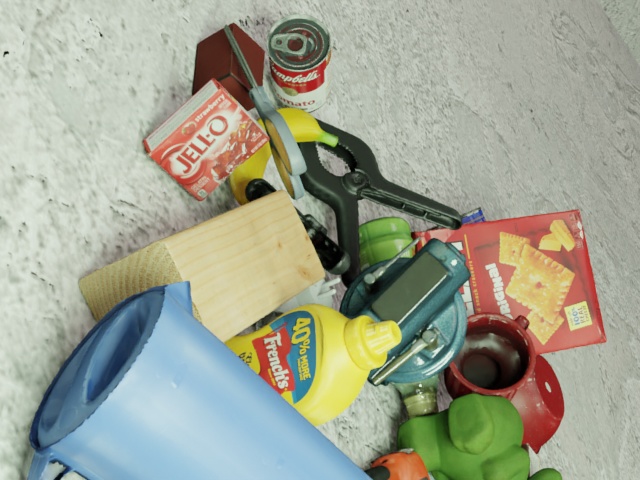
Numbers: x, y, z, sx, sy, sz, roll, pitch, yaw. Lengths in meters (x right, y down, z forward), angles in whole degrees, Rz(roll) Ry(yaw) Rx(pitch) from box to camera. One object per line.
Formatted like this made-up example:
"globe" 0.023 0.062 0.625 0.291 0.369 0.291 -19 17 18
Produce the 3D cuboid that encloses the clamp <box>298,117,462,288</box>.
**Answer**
"clamp" 0.033 -0.049 1.160 0.164 0.036 0.210 -37 75 -31

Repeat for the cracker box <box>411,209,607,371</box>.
"cracker box" 0.214 0.058 1.249 0.072 0.213 0.164 149 -68 -74

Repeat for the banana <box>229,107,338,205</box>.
"banana" -0.048 -0.095 1.087 0.070 0.037 0.197 35 37 11

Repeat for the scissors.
"scissors" -0.052 -0.115 1.009 0.096 0.016 0.202 79 -13 -44

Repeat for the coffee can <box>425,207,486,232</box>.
"coffee can" 0.182 0.043 1.335 0.102 0.103 0.140 -22 88 -62

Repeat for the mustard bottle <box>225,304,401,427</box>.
"mustard bottle" -0.021 0.102 0.834 0.058 0.192 0.096 38 39 -42

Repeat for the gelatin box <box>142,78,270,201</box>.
"gelatin box" -0.102 -0.088 0.954 0.073 0.089 0.030 44 7 -37

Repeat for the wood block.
"wood block" -0.089 0.031 0.881 0.090 0.091 0.205 65 28 -2

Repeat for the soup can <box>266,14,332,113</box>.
"soup can" -0.021 -0.188 1.151 0.102 0.068 0.068 86 -9 -70

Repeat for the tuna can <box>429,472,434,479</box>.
"tuna can" 0.135 0.238 1.175 0.086 0.034 0.086 40 37 -40

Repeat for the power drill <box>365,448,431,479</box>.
"power drill" 0.053 0.276 0.976 0.187 0.057 0.184 -2 70 -61

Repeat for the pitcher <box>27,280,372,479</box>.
"pitcher" -0.073 0.160 0.734 0.242 0.149 0.145 42 18 -20

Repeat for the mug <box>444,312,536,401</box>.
"mug" 0.184 0.128 1.145 0.093 0.081 0.117 36 67 17

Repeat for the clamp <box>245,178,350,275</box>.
"clamp" -0.007 0.001 1.033 0.120 0.039 0.171 48 3 18

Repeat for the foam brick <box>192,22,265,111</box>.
"foam brick" -0.092 -0.169 1.075 0.053 0.051 0.078 41 37 -38

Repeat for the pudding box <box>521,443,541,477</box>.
"pudding box" 0.200 0.290 1.188 0.039 0.090 0.113 46 34 -33

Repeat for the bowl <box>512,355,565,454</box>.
"bowl" 0.285 0.206 1.441 0.162 0.055 0.162 40 37 -40
